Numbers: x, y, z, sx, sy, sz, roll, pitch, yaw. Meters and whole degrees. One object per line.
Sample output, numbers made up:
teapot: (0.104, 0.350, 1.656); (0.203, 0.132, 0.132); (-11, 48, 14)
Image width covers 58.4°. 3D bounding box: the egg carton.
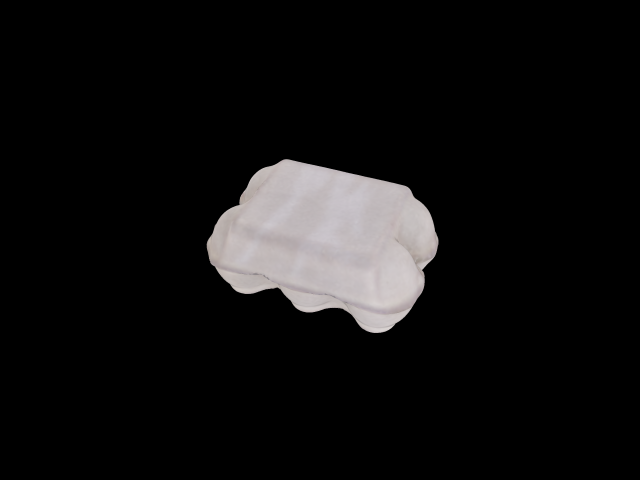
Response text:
egg carton: (0.004, 0.001, 0.400); (0.150, 0.069, 0.107); (14, 43, 15)
